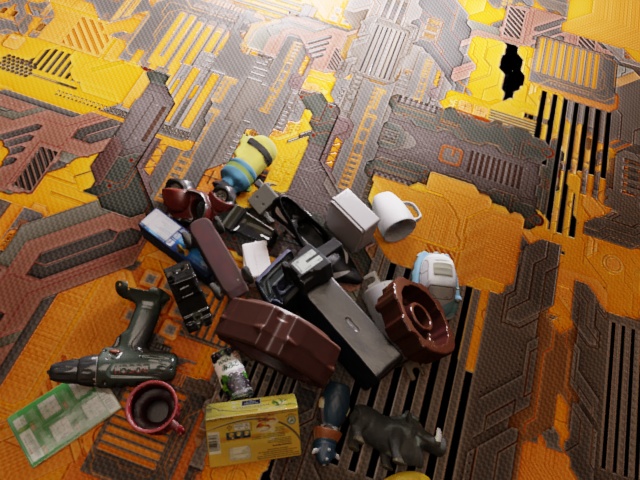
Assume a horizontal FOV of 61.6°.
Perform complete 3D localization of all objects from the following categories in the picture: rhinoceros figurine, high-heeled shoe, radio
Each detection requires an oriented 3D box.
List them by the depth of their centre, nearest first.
[{"bbox_3d":[0.145,0.376,1.028,0.190,0.073,0.112,19,52,6],"label":"rhinoceros figurine"},{"bbox_3d":[0.054,0.187,1.079,0.073,0.131,0.230,-34,71,-21],"label":"radio"},{"bbox_3d":[-0.002,-0.004,1.164,0.249,0.145,0.086,33,66,13],"label":"high-heeled shoe"}]

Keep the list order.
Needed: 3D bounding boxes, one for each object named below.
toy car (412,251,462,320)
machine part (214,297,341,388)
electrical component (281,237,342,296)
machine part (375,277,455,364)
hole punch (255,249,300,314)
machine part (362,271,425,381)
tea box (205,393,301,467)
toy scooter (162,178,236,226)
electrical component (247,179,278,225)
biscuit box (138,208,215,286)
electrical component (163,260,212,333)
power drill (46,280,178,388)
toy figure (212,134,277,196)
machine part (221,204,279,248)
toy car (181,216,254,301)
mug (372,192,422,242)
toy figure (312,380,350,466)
[{"bbox_3d":[0.257,0.089,1.167,0.109,0.103,0.161,9,64,-2],"label":"toy car"},{"bbox_3d":[-0.077,0.190,1.006,0.201,0.201,0.087,40,67,-35],"label":"machine part"},{"bbox_3d":[-0.010,0.046,1.056,0.119,0.047,0.075,-37,53,-22],"label":"electrical component"},{"bbox_3d":[0.188,0.159,1.056,0.179,0.056,0.179,32,35,-26],"label":"machine part"},{"bbox_3d":[-0.068,0.097,1.123,0.092,0.115,0.142,32,61,19],"label":"hole punch"},{"bbox_3d":[0.156,0.174,1.126,0.079,0.079,0.243,-17,65,-14],"label":"machine part"},{"bbox_3d":[-0.123,0.349,0.992,0.170,0.068,0.098,-4,97,-9],"label":"tea box"},{"bbox_3d":[-0.280,-0.064,1.205,0.184,0.075,0.135,10,89,18],"label":"toy scooter"},{"bbox_3d":[-0.121,-0.093,1.259,0.102,0.045,0.078,42,95,18],"label":"electrical component"},{"bbox_3d":[-0.299,0.016,1.172,0.203,0.062,0.059,36,64,12],"label":"biscuit box"},{"bbox_3d":[-0.269,0.107,1.087,0.058,0.114,0.134,-20,23,-17],"label":"electrical component"},{"bbox_3d":[-0.390,0.187,1.055,0.232,0.086,0.207,10,56,-10],"label":"power drill"},{"bbox_3d":[-0.173,-0.171,1.272,0.089,0.082,0.180,26,61,12],"label":"toy figure"},{"bbox_3d":[-0.158,-0.030,1.224,0.139,0.039,0.084,30,58,12],"label":"machine part"},{"bbox_3d":[-0.210,0.039,1.105,0.089,0.053,0.202,-28,67,-17],"label":"toy car"},{"bbox_3d":[0.175,-0.064,1.252,0.110,0.080,0.107,-21,57,-10],"label":"mug"},{"bbox_3d":[0.021,0.352,1.033,0.064,0.057,0.154,13,67,7],"label":"toy figure"}]
